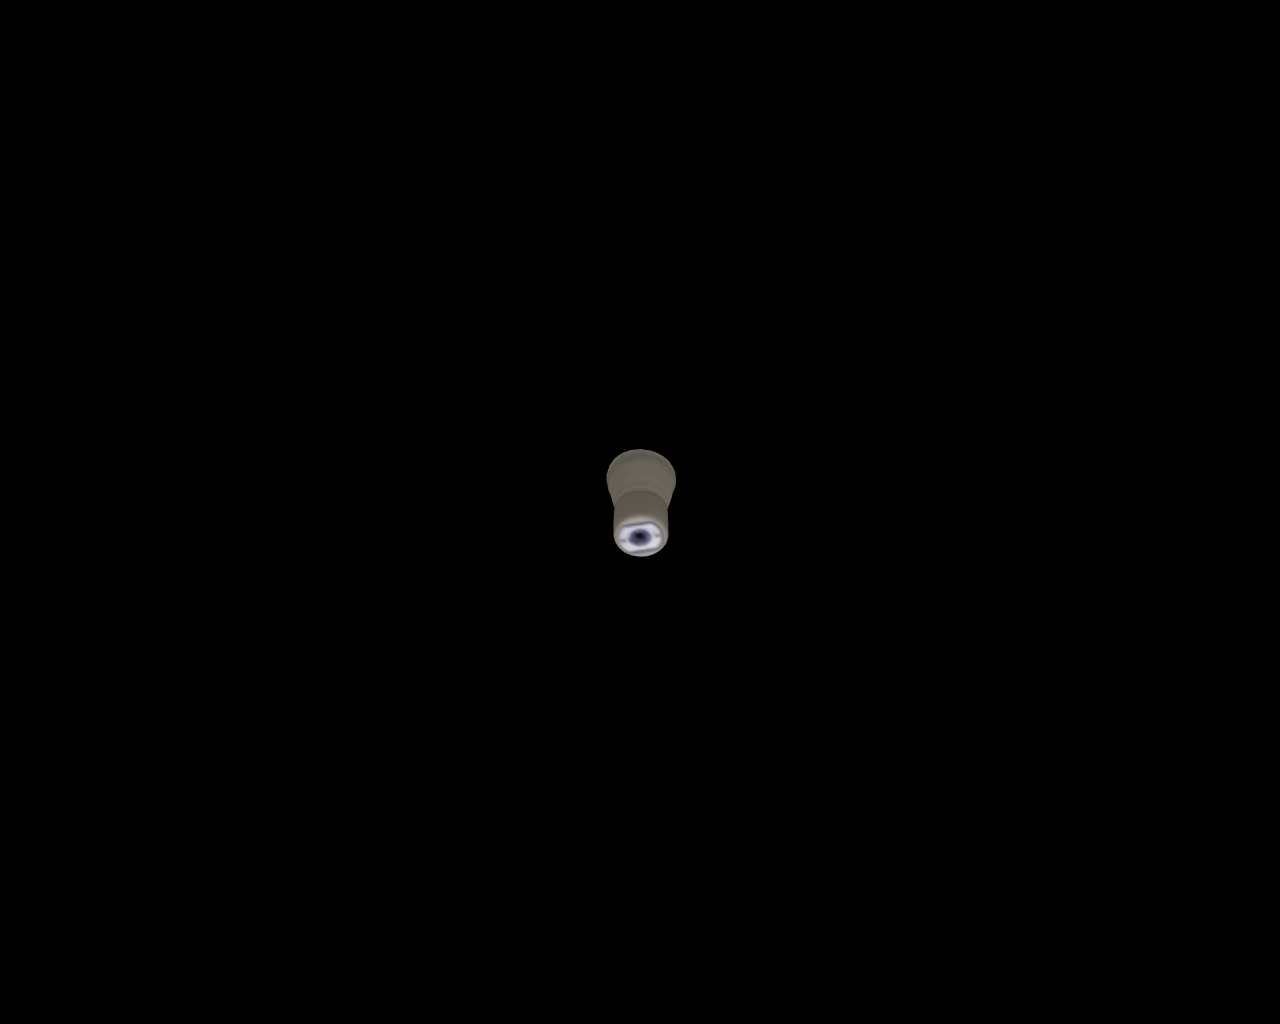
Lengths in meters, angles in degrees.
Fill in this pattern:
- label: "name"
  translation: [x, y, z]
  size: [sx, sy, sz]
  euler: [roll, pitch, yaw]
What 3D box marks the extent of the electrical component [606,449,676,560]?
- label: "electrical component"
  translation: [0.001, -0.003, 0.650]
  size: [0.044, 0.044, 0.065]
  euler: [0, 37, 0]
